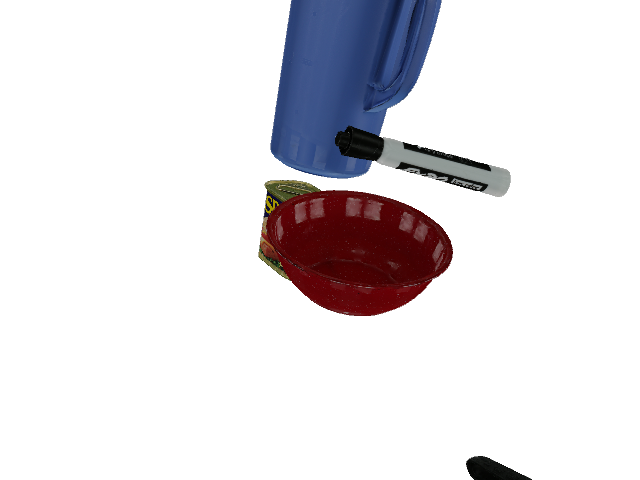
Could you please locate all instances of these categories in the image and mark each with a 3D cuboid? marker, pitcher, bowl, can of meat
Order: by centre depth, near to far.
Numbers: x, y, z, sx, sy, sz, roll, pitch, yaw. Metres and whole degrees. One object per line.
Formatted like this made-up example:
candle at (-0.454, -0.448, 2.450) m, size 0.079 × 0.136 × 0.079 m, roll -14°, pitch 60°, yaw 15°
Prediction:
marker at (0.065, -0.050, 0.673) m, size 0.121 × 0.020 × 0.020 m, roll 13°, pitch -5°, yaw -22°
bowl at (0.030, 0.018, 0.923) m, size 0.162 × 0.055 × 0.162 m, roll 7°, pitch 30°, yaw -4°
pitcher at (0.030, -0.187, 1.076) m, size 0.145 × 0.243 × 0.149 m, roll 12°, pitch 19°, yaw -2°
can of meat at (-0.023, -0.009, 1.129) m, size 0.057 × 0.084 × 0.102 m, roll -3°, pitch 22°, yaw -30°

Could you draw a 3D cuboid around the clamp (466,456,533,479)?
clamp at (0.200, 0.240, 0.848) m, size 0.210 × 0.036 × 0.164 m, roll 0°, pitch 33°, yaw 24°
